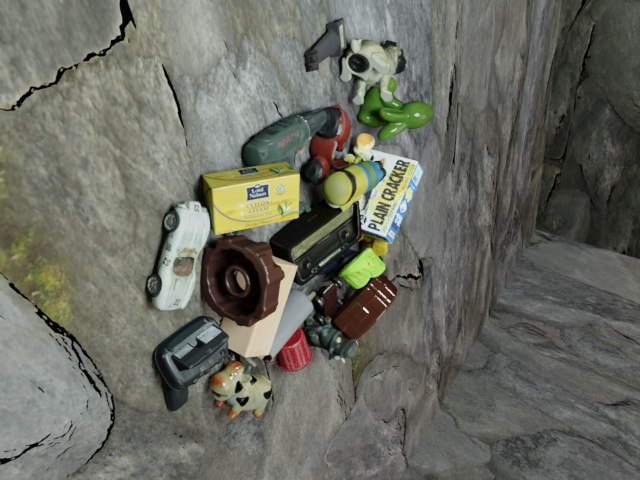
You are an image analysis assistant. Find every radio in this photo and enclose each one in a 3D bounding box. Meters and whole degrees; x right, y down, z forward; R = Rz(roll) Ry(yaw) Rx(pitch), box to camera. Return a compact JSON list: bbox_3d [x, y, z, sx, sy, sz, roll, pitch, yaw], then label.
[{"bbox_3d":[-0.003,-0.004,1.268,0.229,0.073,0.130,-36,135,-26],"label":"radio"}]

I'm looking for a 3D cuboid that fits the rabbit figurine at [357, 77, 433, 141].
[{"bbox_3d":[0.189,-0.321,1.327,0.159,0.170,0.121,-43,140,-38],"label":"rabbit figurine"}]

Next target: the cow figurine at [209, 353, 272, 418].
[{"bbox_3d":[-0.177,0.332,1.216,0.127,0.086,0.194,-61,146,-2],"label":"cow figurine"}]

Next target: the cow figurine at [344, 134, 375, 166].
[{"bbox_3d":[0.093,-0.181,1.352,0.098,0.068,0.167,43,72,-82],"label":"cow figurine"}]

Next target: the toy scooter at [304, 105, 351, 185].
[{"bbox_3d":[0.031,-0.213,1.235,0.135,0.075,0.183,0,111,-57],"label":"toy scooter"}]

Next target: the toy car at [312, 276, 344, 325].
[{"bbox_3d":[0.018,0.160,1.422,0.089,0.053,0.202,-41,157,-16],"label":"toy car"}]

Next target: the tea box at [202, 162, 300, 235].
[{"bbox_3d":[-0.127,-0.080,1.001,0.170,0.068,0.098,-14,126,-22],"label":"tea box"}]

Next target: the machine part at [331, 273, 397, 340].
[{"bbox_3d":[0.122,0.187,1.492,0.201,0.087,0.201,-47,178,9],"label":"machine part"}]

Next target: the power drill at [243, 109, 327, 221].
[{"bbox_3d":[-0.059,-0.154,1.124,0.232,0.086,0.207,-30,135,-45],"label":"power drill"}]

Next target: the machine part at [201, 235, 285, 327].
[{"bbox_3d":[-0.151,0.076,1.029,0.056,0.180,0.179,-20,124,-56],"label":"machine part"}]

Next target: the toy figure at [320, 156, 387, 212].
[{"bbox_3d":[0.078,-0.138,1.230,0.180,0.082,0.089,-28,151,-31],"label":"toy figure"}]

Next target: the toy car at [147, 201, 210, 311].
[{"bbox_3d":[-0.248,0.028,0.952,0.073,0.056,0.201,7,102,-59],"label":"toy car"}]

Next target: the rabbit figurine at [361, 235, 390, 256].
[{"bbox_3d":[0.154,-0.019,1.535,0.173,0.122,0.162,85,27,-58],"label":"rabbit figurine"}]

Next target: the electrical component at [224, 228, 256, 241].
[{"bbox_3d":[-0.164,-0.009,1.096,0.063,0.021,0.093,-58,147,-19],"label":"electrical component"}]

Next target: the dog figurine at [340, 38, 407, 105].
[{"bbox_3d":[0.131,-0.434,1.263,0.172,0.121,0.190,73,33,-50],"label":"dog figurine"}]

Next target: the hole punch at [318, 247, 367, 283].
[{"bbox_3d":[0.045,0.040,1.411,0.142,0.092,0.115,-28,161,-48],"label":"hole punch"}]

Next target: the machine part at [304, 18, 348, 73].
[{"bbox_3d":[0.015,-0.407,1.135,0.139,0.039,0.084,-53,154,-30],"label":"machine part"}]

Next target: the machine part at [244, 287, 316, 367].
[{"bbox_3d":[-0.094,0.199,1.276,0.243,0.079,0.079,-48,143,-30],"label":"machine part"}]

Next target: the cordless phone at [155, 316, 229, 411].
[{"bbox_3d":[-0.252,0.257,1.078,0.146,0.089,0.184,-37,147,-44],"label":"cordless phone"}]

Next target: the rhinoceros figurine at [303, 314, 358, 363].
[{"bbox_3d":[0.014,0.257,1.379,0.073,0.191,0.112,-42,121,-32],"label":"rhinoceros figurine"}]
